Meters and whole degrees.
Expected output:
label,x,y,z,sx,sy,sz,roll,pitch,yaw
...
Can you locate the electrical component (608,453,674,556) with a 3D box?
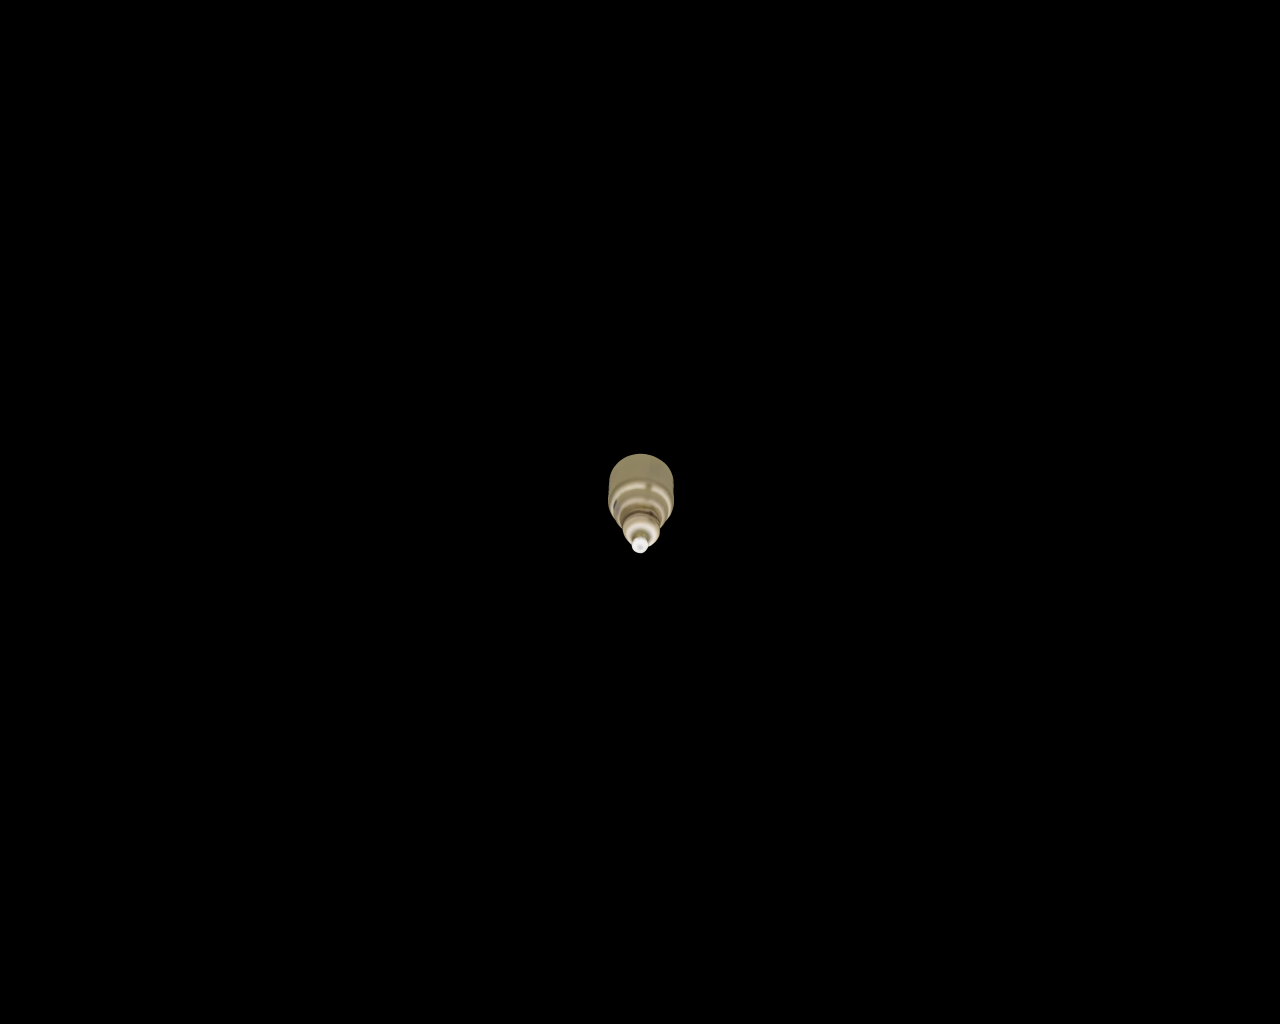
label,x,y,z,sx,sy,sz,roll,pitch,yaw
electrical component,0.001,-0.003,0.650,0.040,0.040,0.078,0,36,0
